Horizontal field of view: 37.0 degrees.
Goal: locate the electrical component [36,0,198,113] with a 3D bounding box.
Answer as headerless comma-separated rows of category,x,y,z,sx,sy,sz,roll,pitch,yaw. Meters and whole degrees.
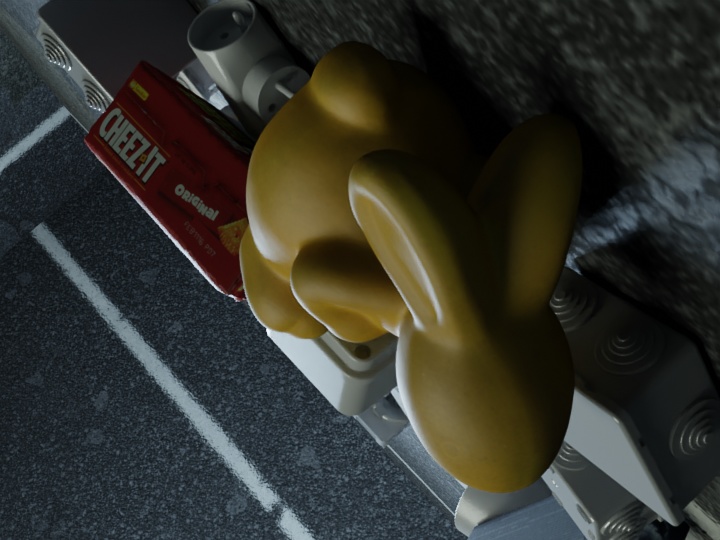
electrical component,-0.164,-0.162,0.746,0.099,0.100,0.048,49,159,-10

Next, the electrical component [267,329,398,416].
electrical component,0.013,0.011,0.569,0.078,0.113,0.057,45,153,20

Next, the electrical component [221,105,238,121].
electrical component,-0.082,-0.097,0.806,0.055,0.045,0.045,40,169,46

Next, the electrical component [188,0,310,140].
electrical component,-0.054,-0.108,0.620,0.079,0.043,0.077,40,169,39

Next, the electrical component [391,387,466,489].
electrical component,0.097,0.141,0.935,0.105,0.060,0.186,42,170,34

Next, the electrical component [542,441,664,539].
electrical component,0.130,0.110,0.620,0.099,0.048,0.099,54,176,30

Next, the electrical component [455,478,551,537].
electrical component,0.125,0.183,0.868,0.064,0.099,0.099,39,169,17

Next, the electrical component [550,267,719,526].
electrical component,0.116,0.054,0.484,0.100,0.048,0.099,38,167,50

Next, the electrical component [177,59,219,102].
electrical component,-0.171,-0.173,0.835,0.121,0.079,0.063,51,-167,-20

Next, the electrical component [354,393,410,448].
electrical component,0.005,0.083,1.031,0.150,0.089,0.061,46,170,11

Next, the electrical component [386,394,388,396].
electrical component,0.012,0.055,0.850,0.061,0.096,0.061,41,169,35
